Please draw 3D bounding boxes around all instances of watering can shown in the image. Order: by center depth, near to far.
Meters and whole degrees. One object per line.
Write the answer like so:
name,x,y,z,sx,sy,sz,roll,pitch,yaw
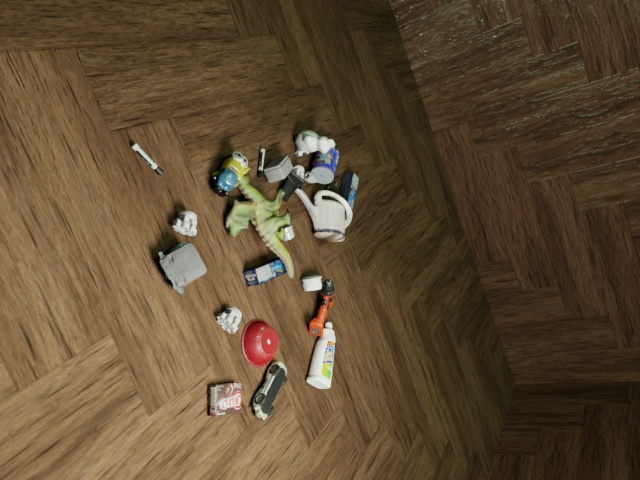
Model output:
watering can,0.007,-0.109,2.166,0.346,0.103,0.228,13,67,-38

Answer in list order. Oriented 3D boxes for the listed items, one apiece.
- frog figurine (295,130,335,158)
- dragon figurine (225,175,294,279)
frog figurine,-0.023,-0.415,2.172,0.138,0.158,0.123,-4,82,-56
dragon figurine,-0.223,-0.054,1.814,0.243,0.120,0.414,-5,75,-33
